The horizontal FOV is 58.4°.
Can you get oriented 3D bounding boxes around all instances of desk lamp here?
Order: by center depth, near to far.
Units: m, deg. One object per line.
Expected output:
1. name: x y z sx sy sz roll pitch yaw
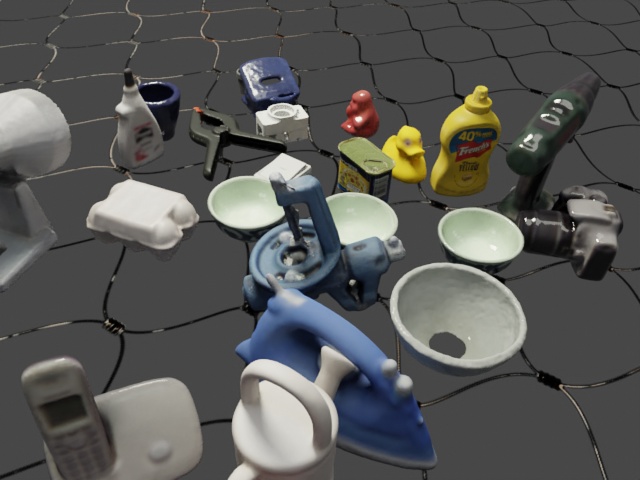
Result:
1. desk lamp: -0.432 -0.076 0.783 0.117 0.214 0.203 13 43 11

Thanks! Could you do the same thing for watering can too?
1. watering can: -0.030 0.175 0.550 0.100 0.194 0.173 11 43 8

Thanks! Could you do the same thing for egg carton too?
1. egg carton: -0.261 -0.030 0.851 0.150 0.069 0.107 15 44 13

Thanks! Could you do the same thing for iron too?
1. iron: 0.028 0.139 0.632 0.257 0.141 0.119 29 48 25

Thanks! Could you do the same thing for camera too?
1. camera: 0.368 -0.025 0.864 0.136 0.101 0.143 8 43 5

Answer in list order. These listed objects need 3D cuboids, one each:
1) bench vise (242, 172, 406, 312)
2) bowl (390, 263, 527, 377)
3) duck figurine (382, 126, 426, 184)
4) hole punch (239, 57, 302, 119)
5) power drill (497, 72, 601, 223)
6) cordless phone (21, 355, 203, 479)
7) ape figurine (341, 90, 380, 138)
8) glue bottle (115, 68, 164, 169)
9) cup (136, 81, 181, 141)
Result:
1. bench vise: 0.001 -0.005 0.729 0.208 0.220 0.121 -17 46 -21
2. bowl: 0.166 0.111 0.721 0.167 0.075 0.167 2 42 -2
3. duck figurine: 0.151 -0.161 1.008 0.078 0.086 0.104 -14 45 -18
4. hole punch: -0.098 -0.305 1.146 0.109 0.091 0.100 -17 46 -21
5. power drill: 0.355 -0.136 0.904 0.075 0.208 0.230 30 49 26
6. cordless phone: -0.196 0.169 0.552 0.148 0.185 0.094 -17 46 -21
7. ape figurine: 0.077 -0.242 1.088 0.076 0.092 0.078 10 43 7
8. glue bottle: -0.310 -0.207 0.964 0.037 0.173 0.078 29 48 26
9. cup: -0.303 -0.222 1.038 0.091 0.095 0.118 25 47 22
